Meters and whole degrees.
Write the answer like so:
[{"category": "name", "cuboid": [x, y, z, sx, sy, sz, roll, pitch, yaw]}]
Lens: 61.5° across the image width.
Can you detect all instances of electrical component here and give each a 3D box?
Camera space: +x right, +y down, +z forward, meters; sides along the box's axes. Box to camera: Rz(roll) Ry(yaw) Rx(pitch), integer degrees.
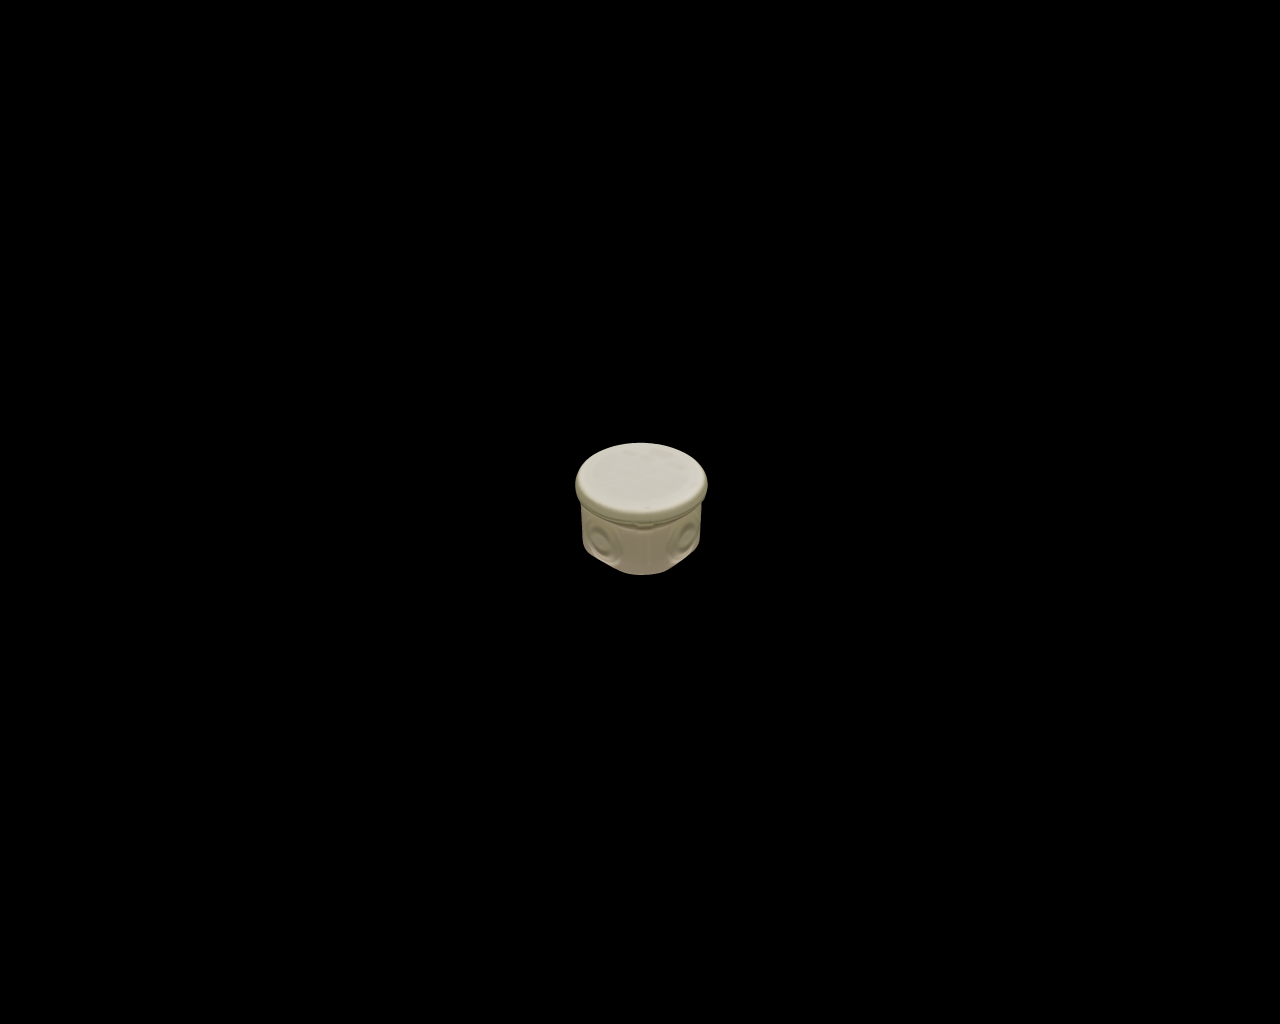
[{"category": "electrical component", "cuboid": [0.001, -0.003, 0.650, 0.080, 0.050, 0.080, 0, 36, 0]}]
